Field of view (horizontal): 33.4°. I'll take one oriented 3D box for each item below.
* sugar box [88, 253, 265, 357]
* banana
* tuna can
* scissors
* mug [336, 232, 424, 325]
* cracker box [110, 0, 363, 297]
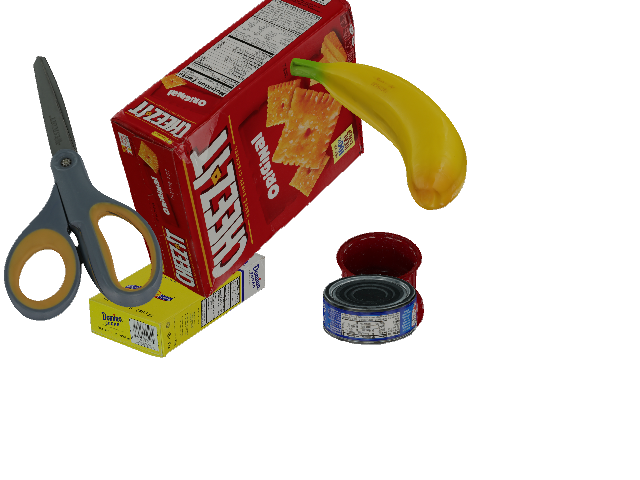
[{"bbox_3d":[-0.142,0.053,1.093,0.093,0.048,0.175,16,32,27],"label":"sugar box"},{"bbox_3d":[0.048,-0.069,0.666,0.069,0.037,0.198,-13,33,-20],"label":"banana"},{"bbox_3d":[0.044,0.060,0.961,0.086,0.034,0.086,-2,20,0],"label":"tuna can"},{"bbox_3d":[-0.163,-0.029,0.630,0.096,0.202,0.016,-30,-31,-17],"label":"scissors"},{"bbox_3d":[0.072,0.055,1.175,0.093,0.081,0.117,-26,42,-30],"label":"mug"},{"bbox_3d":[-0.055,-0.082,0.859,0.072,0.164,0.213,26,54,28],"label":"cracker box"}]
